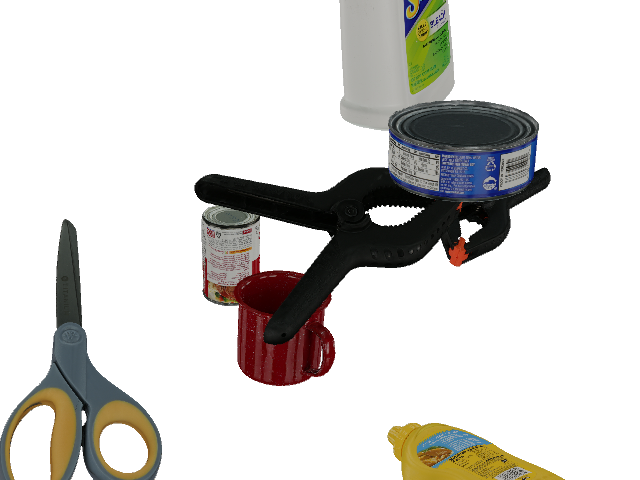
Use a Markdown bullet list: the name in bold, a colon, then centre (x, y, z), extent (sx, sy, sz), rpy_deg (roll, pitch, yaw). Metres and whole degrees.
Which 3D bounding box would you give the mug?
- **mug**: centre (-0.030, 0.090, 1.020), extent (0.117, 0.081, 0.093), rpy_deg (25, 33, 37)

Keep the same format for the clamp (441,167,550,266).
- **clamp**: centre (0.164, -0.045, 1.154), extent (0.120, 0.039, 0.171), rpy_deg (23, 49, 21)

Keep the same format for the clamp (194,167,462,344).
- **clamp**: centre (0.021, -0.002, 0.827), extent (0.209, 0.164, 0.036), rpy_deg (-10, -37, -14)

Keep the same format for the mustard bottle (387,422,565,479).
- **mustard bottle**: centre (0.134, 0.218, 1.006), extent (0.096, 0.058, 0.192), rpy_deg (-15, 24, -37)

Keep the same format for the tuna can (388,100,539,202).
- **tuna can**: centre (0.082, -0.053, 0.617), extent (0.086, 0.034, 0.086), rpy_deg (-1, 25, 0)

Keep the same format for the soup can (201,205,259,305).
- **soup can**: centre (-0.104, 0.015, 1.236), extent (0.068, 0.102, 0.068), rpy_deg (1, 25, -1)

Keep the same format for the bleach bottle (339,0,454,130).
- **bleach bottle**: centre (0.049, -0.214, 0.777), extent (0.068, 0.251, 0.102), rpy_deg (15, 38, 32)

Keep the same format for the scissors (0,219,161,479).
- **scissors**: centre (-0.129, 0.070, 0.625), extent (0.096, 0.201, 0.016), rpy_deg (14, -44, -7)
